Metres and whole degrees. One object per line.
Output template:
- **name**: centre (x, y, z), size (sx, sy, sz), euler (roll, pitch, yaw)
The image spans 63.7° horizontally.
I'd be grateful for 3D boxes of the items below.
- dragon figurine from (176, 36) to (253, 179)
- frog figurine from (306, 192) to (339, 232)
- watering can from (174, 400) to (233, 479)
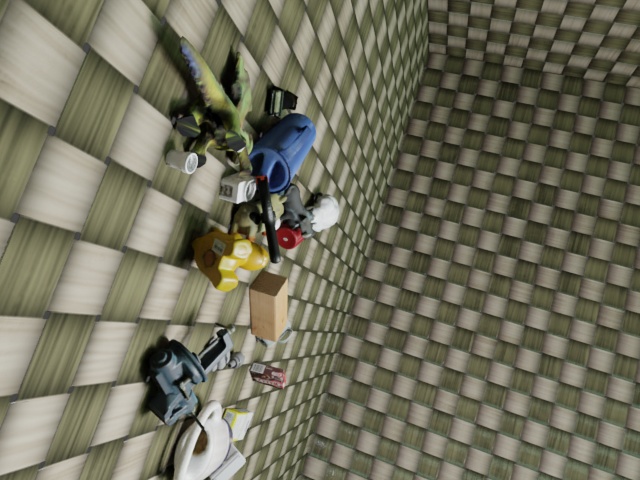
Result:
- **dragon figurine**: centre (-0.193, -0.282, 1.041), size (0.400, 0.122, 0.249), euler (89, 6, -52)
- **frog figurine**: centre (0.006, -0.093, 1.850), size (0.136, 0.122, 0.161), euler (-58, -179, 17)
- **watering can**: centre (-0.326, 0.590, 1.342), size (0.221, 0.104, 0.351), euler (60, 47, -71)
